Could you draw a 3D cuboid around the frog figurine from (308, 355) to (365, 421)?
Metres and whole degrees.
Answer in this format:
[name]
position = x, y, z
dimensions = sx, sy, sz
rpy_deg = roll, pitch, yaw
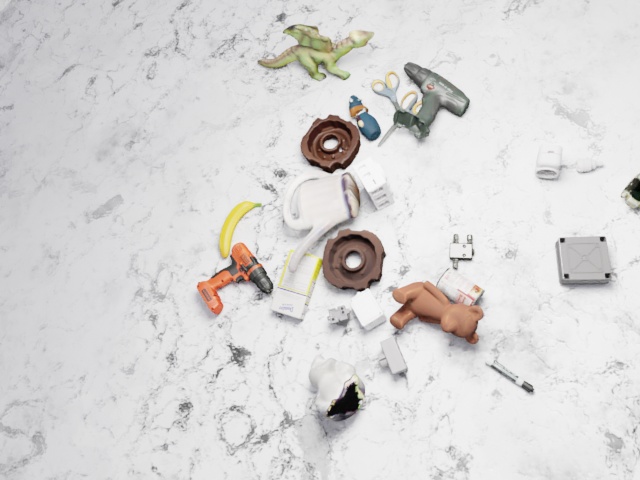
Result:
[frog figurine]
position = 0.032, 0.365, 1.285
dimensions = 0.160, 0.121, 0.138
rpy_deg = 22, 87, 58

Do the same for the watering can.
[watering can]
position = 0.004, -0.071, 1.414
dimensions = 0.223, 0.102, 0.356
rpy_deg = -13, 50, 13

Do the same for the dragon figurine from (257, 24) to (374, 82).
[dragon figurine]
position = -0.036, -0.588, 1.561
dimensions = 0.410, 0.240, 0.123
rpy_deg = 3, 78, 15
